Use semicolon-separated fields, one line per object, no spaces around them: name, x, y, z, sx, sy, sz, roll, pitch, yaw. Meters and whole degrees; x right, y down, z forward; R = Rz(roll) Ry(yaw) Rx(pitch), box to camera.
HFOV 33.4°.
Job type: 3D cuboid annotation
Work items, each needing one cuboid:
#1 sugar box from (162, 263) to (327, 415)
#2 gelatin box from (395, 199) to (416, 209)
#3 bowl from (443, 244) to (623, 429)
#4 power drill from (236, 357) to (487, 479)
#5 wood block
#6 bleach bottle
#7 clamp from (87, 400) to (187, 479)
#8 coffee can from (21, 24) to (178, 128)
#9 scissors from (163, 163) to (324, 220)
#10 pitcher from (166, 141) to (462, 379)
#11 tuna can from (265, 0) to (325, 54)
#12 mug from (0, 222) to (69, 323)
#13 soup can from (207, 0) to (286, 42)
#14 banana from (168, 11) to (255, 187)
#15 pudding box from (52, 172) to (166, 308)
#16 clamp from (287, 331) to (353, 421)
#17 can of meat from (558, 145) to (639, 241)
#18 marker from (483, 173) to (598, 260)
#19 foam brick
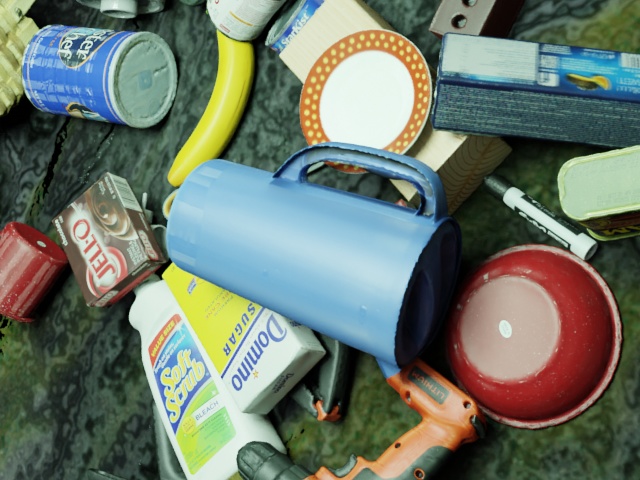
sugar box;-0.076;0.070;1.021;0.093;0.048;0.176;-48;55;20
gelatin box;0.074;0.019;0.990;0.073;0.030;0.089;-39;63;19
bowl;0.169;0.079;0.908;0.162;0.055;0.162;-7;77;30
power drill;0.039;0.186;0.930;0.185;0.057;0.187;36;80;30
wood block;0.068;-0.129;0.989;0.091;0.090;0.206;-47;62;15
bleach bottle;-0.133;0.137;1.074;0.103;0.068;0.251;-42;60;15
clamp;-0.164;0.260;1.080;0.120;0.039;0.171;-41;63;18
coffee can;-0.243;-0.182;1.177;0.141;0.102;0.103;12;86;32
scissors;-0.080;-0.028;1.100;0.202;0.016;0.096;-6;79;30
pitcher;-0.006;0.001;0.923;0.243;0.145;0.149;19;67;23
tuna can;-0.017;-0.221;1.063;0.086;0.033;0.086;-51;17;21
mug;-0.346;0.028;1.194;0.081;0.117;0.093;-53;28;5
soup can;-0.064;-0.256;1.079;0.102;0.068;0.068;-39;60;50
banana;-0.108;-0.147;1.129;0.070;0.037;0.198;13;87;36
pudding box;-0.220;0.001;1.110;0.090;0.039;0.113;-37;64;20
clamp;-0.029;0.078;1.036;0.165;0.036;0.210;-23;69;31
can of meat;0.252;-0.039;0.865;0.102;0.083;0.057;-11;75;29
marker;0.190;-0.023;0.936;0.121;0.020;0.020;40;101;30
foam brick;0.146;-0.213;0.980;0.053;0.051;0.078;27;95;32
